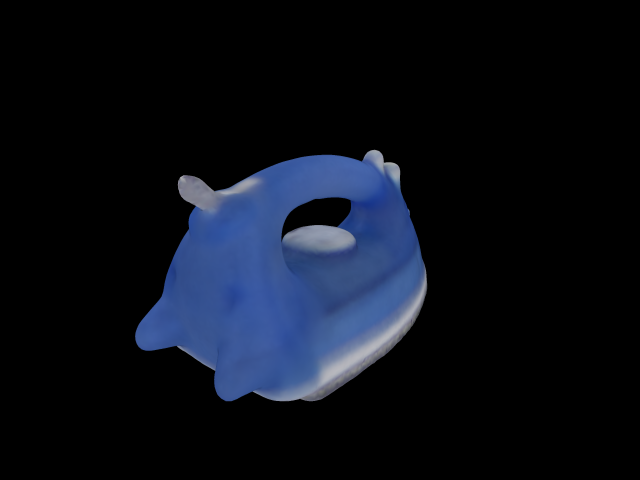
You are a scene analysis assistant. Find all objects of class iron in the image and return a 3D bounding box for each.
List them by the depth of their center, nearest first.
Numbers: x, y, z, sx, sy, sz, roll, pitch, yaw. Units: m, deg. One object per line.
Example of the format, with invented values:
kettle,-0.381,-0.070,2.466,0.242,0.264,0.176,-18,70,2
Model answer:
iron,0.004,0.001,0.400,0.118,0.141,0.259,17,27,37
